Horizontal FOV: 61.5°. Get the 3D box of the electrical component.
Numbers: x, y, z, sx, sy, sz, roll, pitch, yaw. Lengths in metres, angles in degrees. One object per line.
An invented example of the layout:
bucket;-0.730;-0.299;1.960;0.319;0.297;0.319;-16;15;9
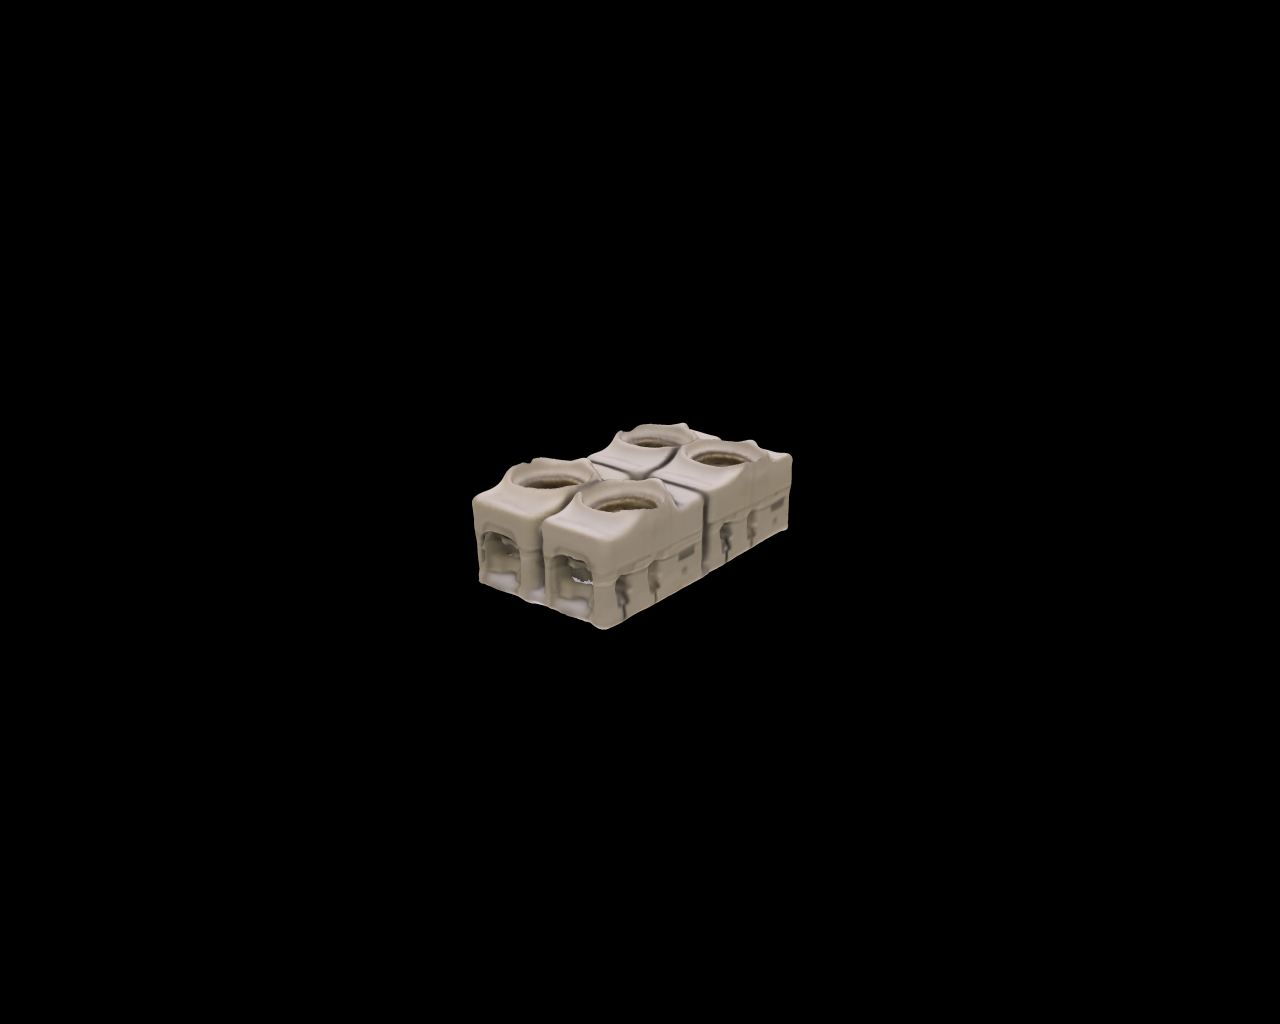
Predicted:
electrical component;0.001;-0.003;0.650;0.105;0.060;0.186;17;28;37
